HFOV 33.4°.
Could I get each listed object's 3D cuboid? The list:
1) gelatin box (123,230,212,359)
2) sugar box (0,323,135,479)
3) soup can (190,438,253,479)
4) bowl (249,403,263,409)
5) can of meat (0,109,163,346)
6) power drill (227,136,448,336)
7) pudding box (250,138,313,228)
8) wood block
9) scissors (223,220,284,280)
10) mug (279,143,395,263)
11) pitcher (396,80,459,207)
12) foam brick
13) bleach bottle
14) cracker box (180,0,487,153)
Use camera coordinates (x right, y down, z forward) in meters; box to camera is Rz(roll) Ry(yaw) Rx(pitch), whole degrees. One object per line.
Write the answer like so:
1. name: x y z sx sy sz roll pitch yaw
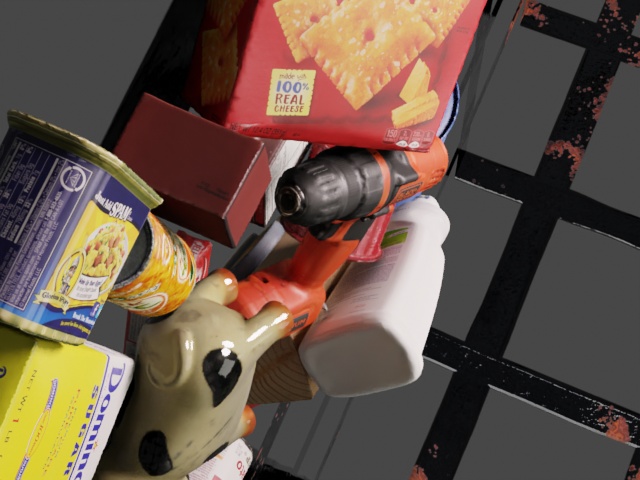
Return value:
1. gelatin box: -0.108 0.049 0.758 0.073 0.030 0.089 -57 166 -49
2. sugar box: -0.153 0.096 0.572 0.176 0.048 0.093 51 60 -77
3. soup can: -0.115 0.235 1.025 0.068 0.068 0.102 101 14 -49
4. bowl: -0.061 0.111 1.077 0.162 0.055 0.162 23 89 -81
5. can of meat: -0.123 -0.001 0.491 0.102 0.057 0.084 61 53 -77
6. power drill: -0.005 0.001 0.763 0.184 0.057 0.188 -19 155 -53
7. pudding box: -0.035 -0.079 0.851 0.113 0.039 0.090 -60 170 -25
8. wood block: -0.022 0.053 0.969 0.205 0.091 0.090 -54 129 -55
9. scissors: -0.085 0.050 0.844 0.096 0.016 0.201 -41 -169 41
10. mug: 0.019 -0.043 0.901 0.117 0.093 0.081 -125 -129 -59
11. pitcher: 0.055 -0.101 1.071 0.149 0.145 0.243 -51 169 -18
12. foam brick: -0.075 -0.039 0.611 0.051 0.078 0.053 85 31 -71
13. bleach bottle: 0.068 0.031 0.934 0.068 0.103 0.250 59 34 -19
14. cracker box: 0.025 -0.163 0.643 0.163 0.072 0.214 3 117 -35
